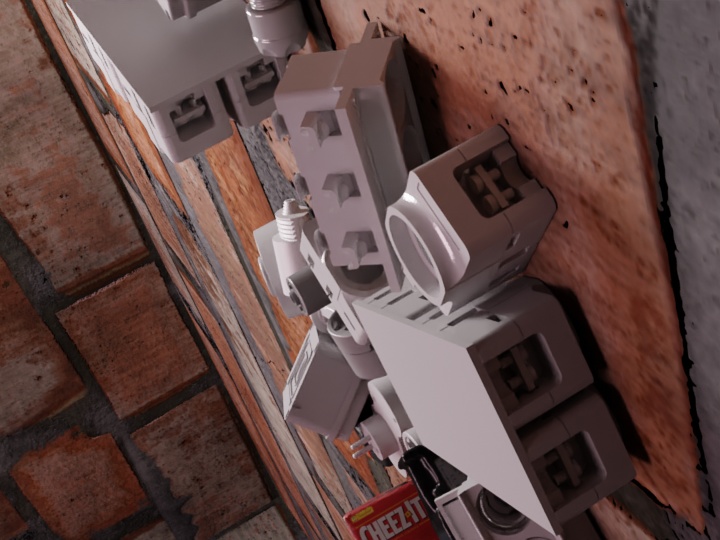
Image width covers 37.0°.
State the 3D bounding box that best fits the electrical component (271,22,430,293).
[{"bbox_3d":[0.001,-0.058,0.579,0.078,0.063,0.121,-73,-26,-44],"label":"electrical component"}]

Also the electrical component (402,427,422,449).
[{"bbox_3d":[0.066,0.134,0.806,0.055,0.047,0.055,56,166,21],"label":"electrical component"}]

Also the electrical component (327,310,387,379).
[{"bbox_3d":[0.009,0.052,0.839,0.047,0.055,0.055,63,168,-27],"label":"electrical component"}]

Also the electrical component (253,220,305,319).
[{"bbox_3d":[-0.059,-0.004,1.013,0.099,0.064,0.099,158,90,-89],"label":"electrical component"}]

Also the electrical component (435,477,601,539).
[{"bbox_3d":[0.112,0.177,0.680,0.121,0.079,0.063,61,-171,1],"label":"electrical component"}]

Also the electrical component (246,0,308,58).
[{"bbox_3d":[-0.054,-0.163,0.658,0.035,0.035,0.061,45,158,50],"label":"electrical component"}]

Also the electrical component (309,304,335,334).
[{"bbox_3d":[-0.013,0.036,0.910,0.055,0.048,0.066,26,144,56],"label":"electrical component"}]

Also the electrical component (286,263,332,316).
[{"bbox_3d":[-0.025,0.007,0.843,0.044,0.065,0.044,56,166,21],"label":"electrical component"}]

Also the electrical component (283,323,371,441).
[{"bbox_3d":[-0.027,0.098,0.958,0.057,0.078,0.113,23,-175,-8],"label":"electrical component"}]

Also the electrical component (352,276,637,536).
[{"bbox_3d":[0.070,0.060,0.601,0.105,0.060,0.186,64,167,-12],"label":"electrical component"}]

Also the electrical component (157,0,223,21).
[{"bbox_3d":[-0.134,-0.241,0.749,0.113,0.057,0.078,57,167,17],"label":"electrical component"}]

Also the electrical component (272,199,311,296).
[{"bbox_3d":[-0.053,-0.022,0.934,0.043,0.043,0.081,-148,44,-65],"label":"electrical component"}]

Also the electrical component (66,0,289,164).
[{"bbox_3d":[-0.134,-0.162,0.808,0.186,0.105,0.060,49,163,43],"label":"electrical component"}]

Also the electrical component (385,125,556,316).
[{"bbox_3d":[0.049,-0.019,0.518,0.050,0.056,0.089,57,167,16],"label":"electrical component"}]

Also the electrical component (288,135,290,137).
[{"bbox_3d":[-0.016,-0.083,0.659,0.055,0.045,0.045,51,164,35],"label":"electrical component"}]

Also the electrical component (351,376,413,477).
[{"bbox_3d":[0.025,0.136,0.914,0.052,0.074,0.138,53,165,30],"label":"electrical component"}]

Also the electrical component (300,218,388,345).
[{"bbox_3d":[0.000,0.000,0.765,0.089,0.050,0.055,58,167,11],"label":"electrical component"}]
